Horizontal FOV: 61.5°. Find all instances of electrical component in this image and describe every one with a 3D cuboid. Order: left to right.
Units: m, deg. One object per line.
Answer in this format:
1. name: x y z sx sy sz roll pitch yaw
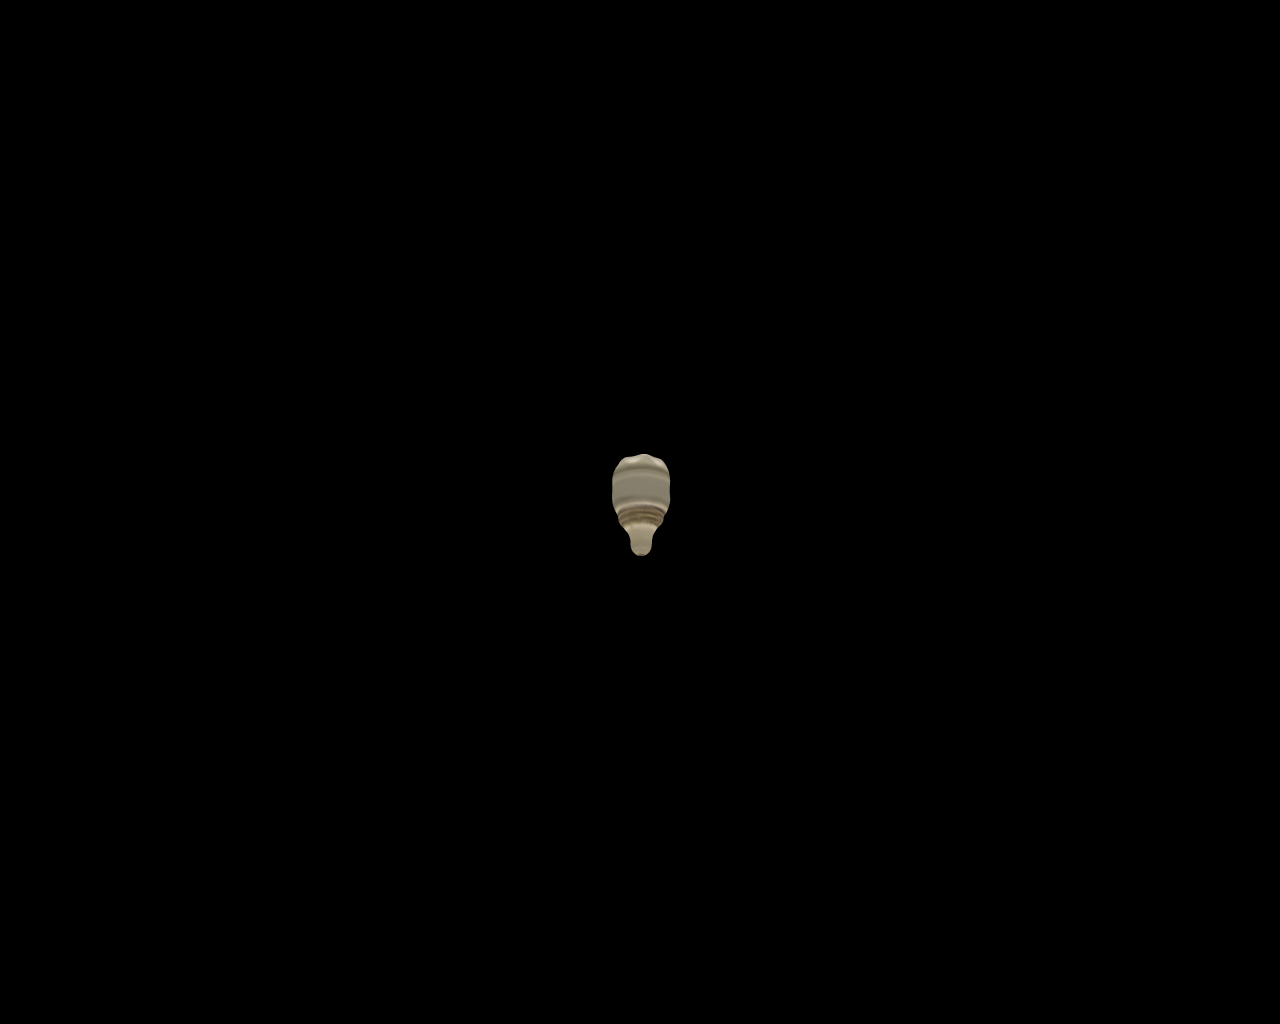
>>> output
1. electrical component: 0.001 -0.003 0.650 0.035 0.061 0.035 0 -19 0
